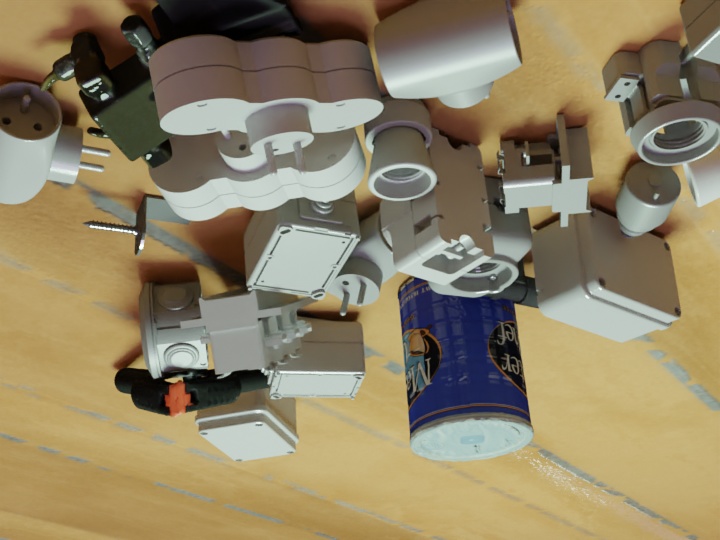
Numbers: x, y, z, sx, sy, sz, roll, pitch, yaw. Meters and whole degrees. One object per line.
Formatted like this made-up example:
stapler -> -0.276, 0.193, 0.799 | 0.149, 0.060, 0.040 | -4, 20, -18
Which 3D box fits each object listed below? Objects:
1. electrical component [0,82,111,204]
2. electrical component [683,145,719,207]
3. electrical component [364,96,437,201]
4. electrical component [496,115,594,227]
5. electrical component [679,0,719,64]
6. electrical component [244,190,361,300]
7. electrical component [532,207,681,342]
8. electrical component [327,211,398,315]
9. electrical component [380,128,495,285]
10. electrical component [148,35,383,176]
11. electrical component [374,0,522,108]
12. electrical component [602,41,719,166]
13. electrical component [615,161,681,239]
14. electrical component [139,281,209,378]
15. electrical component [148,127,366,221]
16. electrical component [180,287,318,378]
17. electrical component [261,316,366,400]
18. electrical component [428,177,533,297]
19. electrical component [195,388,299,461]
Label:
electrical component -> -0.201, -0.077, 0.687 | 0.079, 0.044, 0.077 | 9, 150, -23
electrical component -> 0.264, -0.074, 0.755 | 0.065, 0.044, 0.044 | -16, 150, 13
electrical component -> 0.026, -0.079, 0.698 | 0.045, 0.055, 0.045 | -3, 152, -1
electrical component -> 0.128, -0.067, 0.750 | 0.064, 0.042, 0.081 | -4, 151, 8
electrical component -> 0.227, -0.137, 0.593 | 0.047, 0.075, 0.083 | 9, 150, -23
electrical component -> -0.042, -0.032, 0.781 | 0.062, 0.061, 0.096 | 8, 142, -21
electrical component -> 0.197, 0.005, 0.855 | 0.113, 0.078, 0.057 | 19, 148, -36
electrical component -> 0.000, 0.000, 0.821 | 0.043, 0.079, 0.077 | 36, 135, -26
electrical component -> 0.051, -0.041, 0.737 | 0.050, 0.089, 0.056 | 17, 146, -34
electrical component -> -0.048, -0.089, 0.614 | 0.138, 0.073, 0.052 | -6, 167, -32
electrical component -> 0.057, -0.122, 0.633 | 0.077, 0.044, 0.079 | -12, 151, 15
electrical component -> 0.195, -0.103, 0.674 | 0.078, 0.057, 0.058 | 4, 151, -14
electrical component -> 0.209, -0.048, 0.797 | 0.040, 0.040, 0.078 | -2, 152, -4
electrical component -> -0.154, 0.048, 0.892 | 0.051, 0.080, 0.080 | -6, 152, -7
electrical component -> -0.070, -0.078, 0.693 | 0.138, 0.052, 0.073 | -8, 151, 9
electrical component -> -0.083, 0.046, 0.857 | 0.079, 0.063, 0.121 | -8, -179, 11
electrical component -> -0.047, 0.079, 0.981 | 0.096, 0.061, 0.061 | 2, 152, -10
electrical component -> 0.088, -0.020, 0.814 | 0.054, 0.059, 0.095 | 6, 150, -18
electrical component -> -0.116, 0.153, 1.116 | 0.078, 0.057, 0.113 | -11, 151, 13
